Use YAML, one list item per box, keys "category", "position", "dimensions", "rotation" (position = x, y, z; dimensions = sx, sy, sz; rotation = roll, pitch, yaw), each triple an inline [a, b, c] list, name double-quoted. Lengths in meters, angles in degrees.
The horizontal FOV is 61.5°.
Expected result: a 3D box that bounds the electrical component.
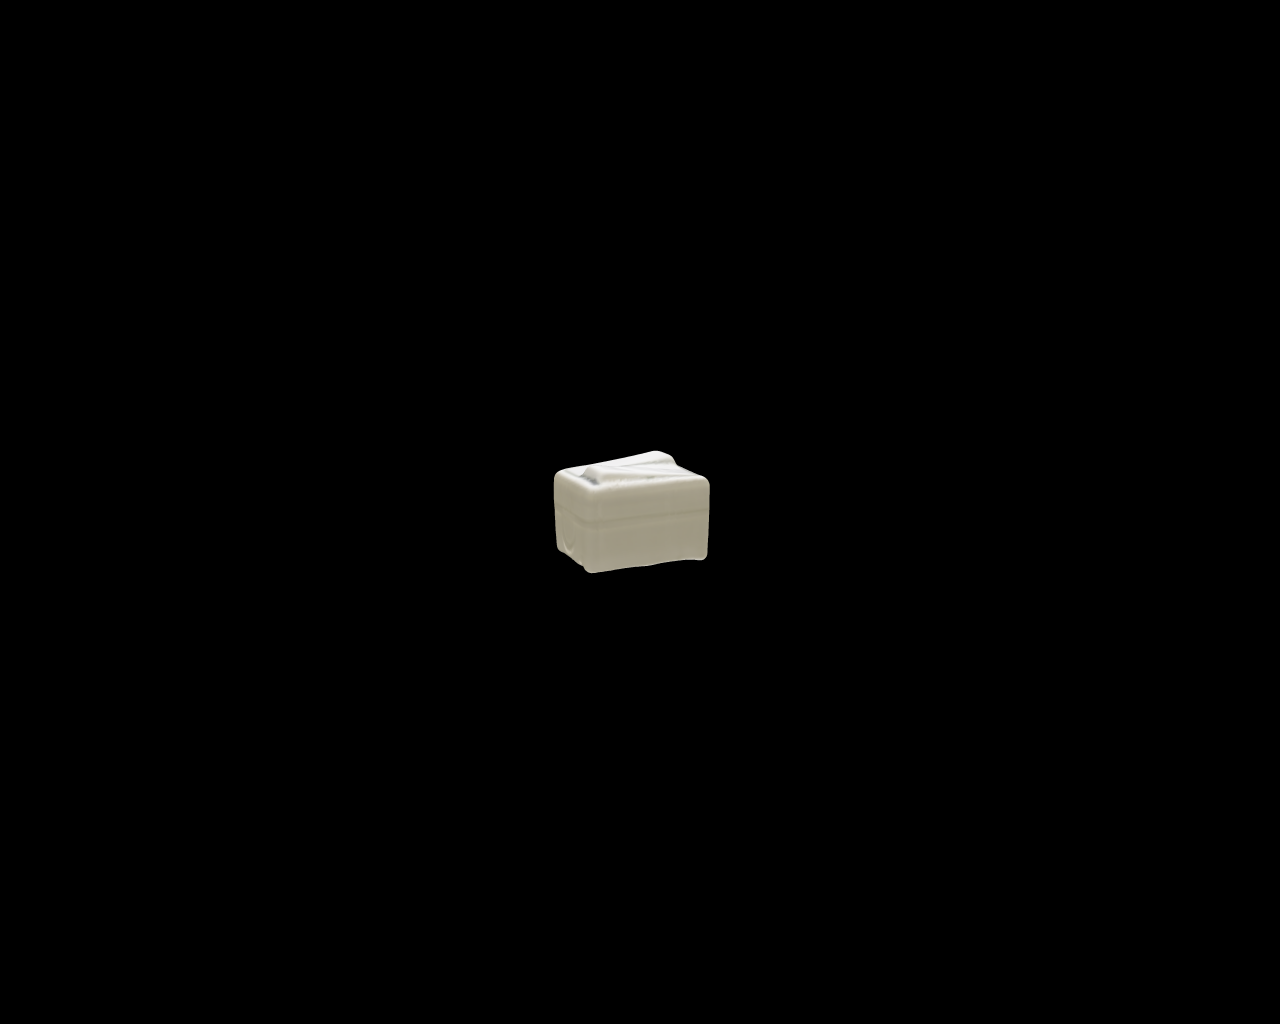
- category: "electrical component"
  position: [0.001, -0.003, 0.650]
  dimensions: [0.096, 0.061, 0.062]
  rotation: [-6, 16, -22]
